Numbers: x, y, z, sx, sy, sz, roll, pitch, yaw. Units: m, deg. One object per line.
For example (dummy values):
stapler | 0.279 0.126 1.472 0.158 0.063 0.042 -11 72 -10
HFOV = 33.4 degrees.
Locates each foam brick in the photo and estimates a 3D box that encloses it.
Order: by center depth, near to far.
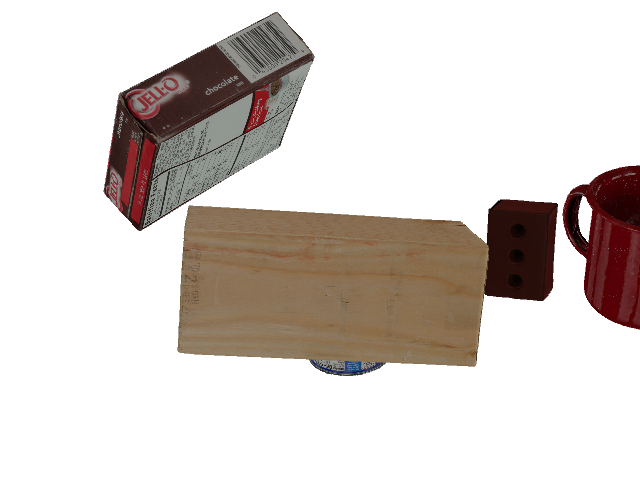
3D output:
foam brick | 0.172 0.008 0.913 0.053 0.078 0.051 5 15 20

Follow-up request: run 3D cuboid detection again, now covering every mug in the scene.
mug | 0.213 0.002 0.723 0.093 0.081 0.117 -28 40 -35

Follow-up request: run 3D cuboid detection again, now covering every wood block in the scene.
wood block | 0.005 0.032 0.762 0.206 0.090 0.091 3 11 -6

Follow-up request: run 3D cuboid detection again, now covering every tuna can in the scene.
tuna can | 0.029 0.101 1.092 0.086 0.034 0.086 -3 26 1

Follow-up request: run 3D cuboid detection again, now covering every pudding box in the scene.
pudding box | -0.063 -0.065 0.588 0.113 0.039 0.090 -32 -16 -30
